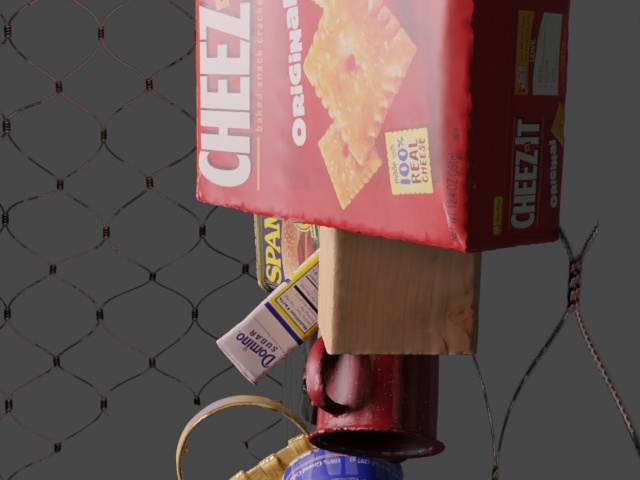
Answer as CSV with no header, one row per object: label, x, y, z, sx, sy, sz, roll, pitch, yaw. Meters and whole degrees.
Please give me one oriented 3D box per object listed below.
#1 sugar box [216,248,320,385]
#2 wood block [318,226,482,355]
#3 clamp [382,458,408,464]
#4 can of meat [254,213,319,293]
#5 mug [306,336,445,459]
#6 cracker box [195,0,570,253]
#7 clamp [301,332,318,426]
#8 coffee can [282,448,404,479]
sugar box,0.006,0.030,0.756,0.048,0.176,0.093,46,173,1
wood block,0.048,-0.041,0.651,0.090,0.090,0.206,-117,28,-81
clamp,0.055,0.066,0.862,0.164,0.036,0.210,123,150,-83
can of meat,-0.006,0.001,0.888,0.084,0.057,0.102,14,112,45
mug,0.033,0.098,0.728,0.093,0.117,0.081,-16,60,41
cracker box,0.019,-0.089,0.528,0.214,0.071,0.164,12,104,50
clamp,-0.002,0.136,1.104,0.171,0.039,0.120,153,111,-82
coffee can,0.022,0.246,0.838,0.140,0.102,0.103,-94,7,-47
